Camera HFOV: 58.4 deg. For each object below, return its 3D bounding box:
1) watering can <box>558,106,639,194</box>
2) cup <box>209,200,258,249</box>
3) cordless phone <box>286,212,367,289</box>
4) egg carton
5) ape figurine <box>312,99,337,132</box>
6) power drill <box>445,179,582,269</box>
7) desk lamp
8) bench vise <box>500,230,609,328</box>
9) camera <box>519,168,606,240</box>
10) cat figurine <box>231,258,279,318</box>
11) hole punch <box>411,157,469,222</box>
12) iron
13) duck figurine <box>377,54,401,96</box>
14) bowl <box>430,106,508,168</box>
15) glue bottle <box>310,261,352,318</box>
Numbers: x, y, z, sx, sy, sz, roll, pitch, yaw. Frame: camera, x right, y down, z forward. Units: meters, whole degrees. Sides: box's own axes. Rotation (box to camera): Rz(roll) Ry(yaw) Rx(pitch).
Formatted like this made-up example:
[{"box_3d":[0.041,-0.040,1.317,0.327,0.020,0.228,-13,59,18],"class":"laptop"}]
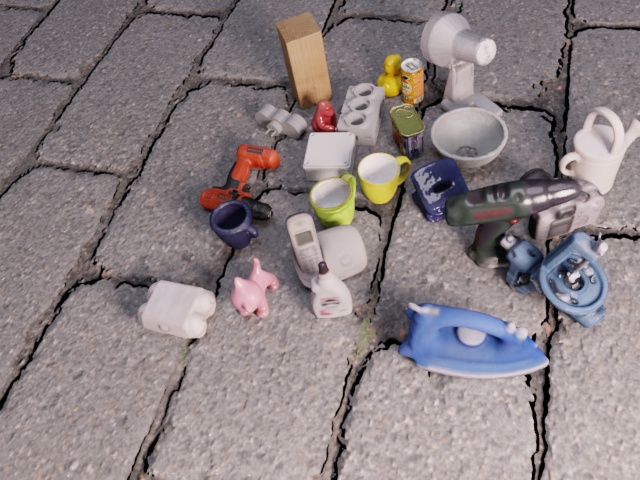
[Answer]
[{"box_3d":[0.561,-0.189,1.146,0.173,0.194,0.100,-41,58,-18],"class":"watering can"},{"box_3d":[-0.169,-0.019,1.220,0.117,0.095,0.092,27,63,26],"class":"cup"},{"box_3d":[0.010,0.004,1.115,0.147,0.185,0.094,-21,54,-5],"class":"cordless phone"},{"box_3d":[-0.286,0.140,1.144,0.150,0.069,0.107,8,57,16],"class":"egg carton"},{"box_3d":[0.014,-0.299,1.389,0.076,0.092,0.078,13,58,19],"class":"ape figurine"},{"box_3d":[0.348,-0.034,1.066,0.229,0.209,0.075,-4,54,8],"class":"power drill"},{"box_3d":[0.333,-0.400,1.326,0.118,0.214,0.202,-31,55,-12],"class":"desk lamp"},{"box_3d":[0.403,0.048,0.990,0.206,0.220,0.122,20,61,23],"class":"bench vise"},{"box_3d":[0.473,-0.090,1.150,0.143,0.101,0.136,-18,54,-3],"class":"camera"},{"box_3d":[-0.134,0.096,1.118,0.067,0.118,0.128,5,56,14],"class":"cat figurine"},{"box_3d":[0.256,-0.107,1.207,0.109,0.091,0.101,-23,54,-6],"class":"hole punch"},{"box_3d":[0.267,0.161,0.983,0.257,0.142,0.119,7,56,15],"class":"iron"},{"box_3d":[0.181,-0.424,1.451,0.077,0.086,0.105,15,59,20],"class":"duck figurine"},{"box_3d":[0.332,-0.217,1.282,0.167,0.075,0.167,-5,54,7],"class":"bowl"},{"box_3d":[0.014,0.089,1.061,0.078,0.173,0.037,-11,54,3],"class":"glue bottle"}]
